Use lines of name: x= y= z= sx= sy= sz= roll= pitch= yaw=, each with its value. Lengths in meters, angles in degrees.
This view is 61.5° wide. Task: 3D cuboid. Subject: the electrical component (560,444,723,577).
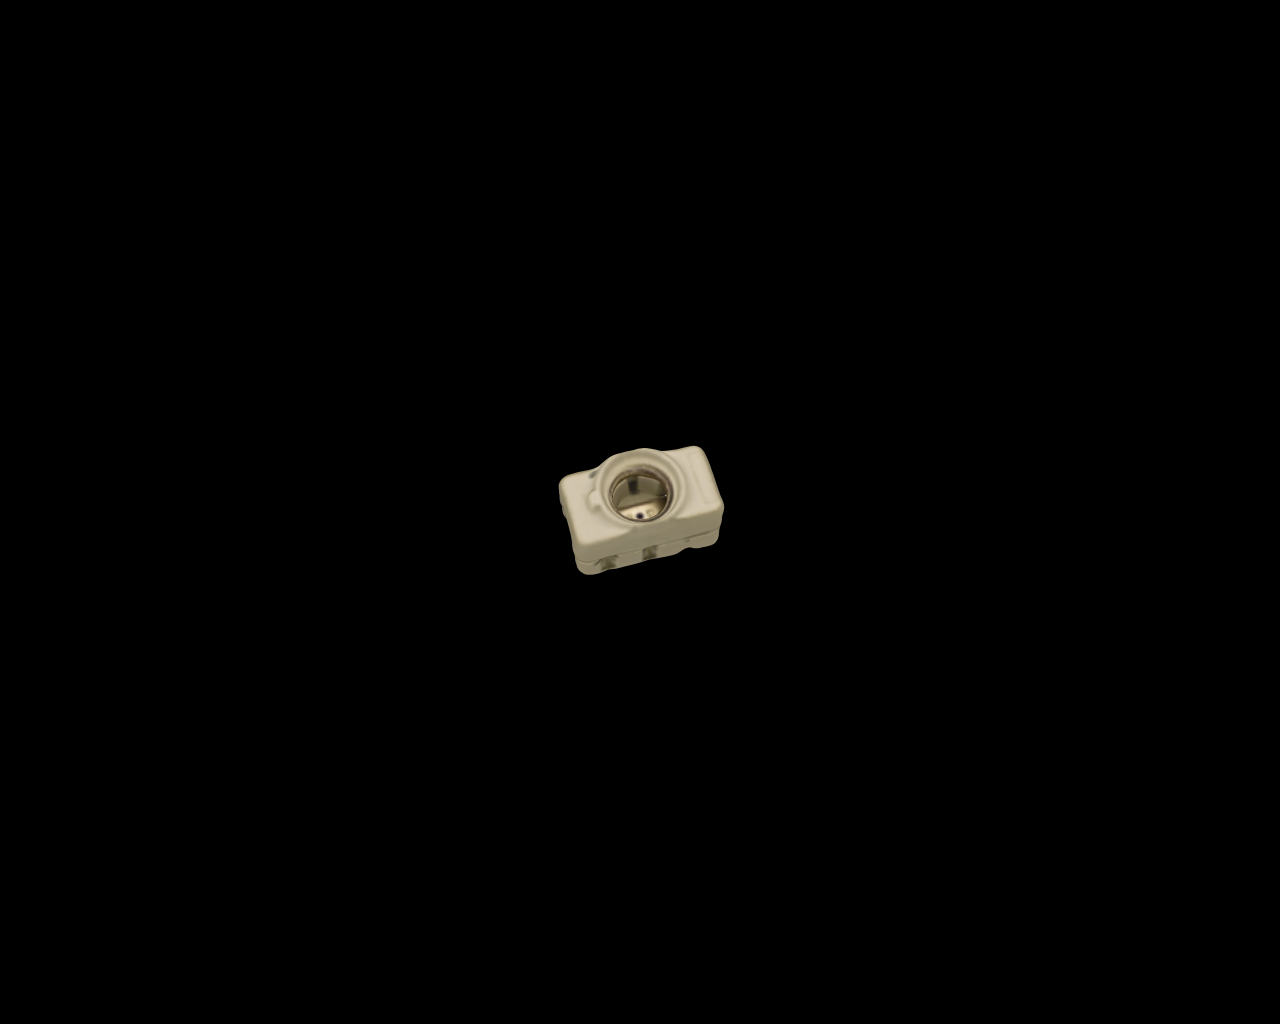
electrical component: x=0.001 y=-0.003 z=0.650 sx=0.089 sy=0.050 sz=0.055 roll=-14 pitch=-26 yaw=-7
